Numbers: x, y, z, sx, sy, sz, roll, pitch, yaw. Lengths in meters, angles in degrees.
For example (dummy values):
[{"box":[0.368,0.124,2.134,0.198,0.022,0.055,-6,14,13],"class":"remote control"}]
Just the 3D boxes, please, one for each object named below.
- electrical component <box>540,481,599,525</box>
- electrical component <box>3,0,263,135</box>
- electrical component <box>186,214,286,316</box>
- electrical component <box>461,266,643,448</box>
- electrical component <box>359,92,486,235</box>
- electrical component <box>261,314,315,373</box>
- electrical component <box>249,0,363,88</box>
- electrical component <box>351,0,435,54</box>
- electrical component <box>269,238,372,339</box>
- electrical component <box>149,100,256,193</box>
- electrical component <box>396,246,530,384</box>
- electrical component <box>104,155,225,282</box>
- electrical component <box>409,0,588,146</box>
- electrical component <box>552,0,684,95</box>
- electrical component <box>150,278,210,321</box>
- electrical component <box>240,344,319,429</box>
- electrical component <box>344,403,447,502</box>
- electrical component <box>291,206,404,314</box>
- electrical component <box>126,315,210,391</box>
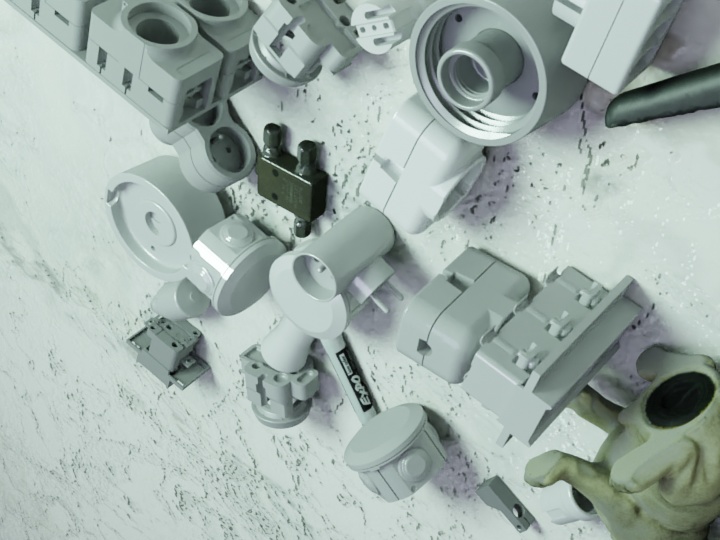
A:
[{"box":[0.168,0.179,0.844,0.040,0.040,0.046,49,146,1],"class":"electrical component"},{"box":[-0.170,-0.199,0.810,0.186,0.105,0.060,39,139,13],"class":"electrical component"},{"box":[-0.107,-0.004,0.925,0.051,0.080,0.080,40,140,21],"class":"electrical component"},{"box":[0.126,0.052,0.718,0.063,0.121,0.078,37,139,19],"class":"electrical component"},{"box":[0.047,-0.073,0.747,0.059,0.054,0.095,40,140,12],"class":"electrical component"},{"box":[-0.058,0.056,0.957,0.044,0.044,0.065,42,135,10],"class":"electrical component"},{"box":[-0.042,-0.165,0.756,0.078,0.058,0.057,50,138,0],"class":"electrical component"},{"box":[0.022,-0.166,0.704,0.040,0.046,0.040,24,134,28],"class":"electrical component"},{"box":[-0.031,0.013,0.889,0.080,0.051,0.080,24,134,28],"class":"electrical component"},{"box":[-0.150,-0.126,0.890,0.074,0.052,0.138,-19,106,49],"class":"electrical component"},{"box":[0.078,0.034,0.769,0.059,0.095,0.053,31,137,22],"class":"electrical component"},{"box":[-0.168,-0.051,0.960,0.108,0.060,0.108,24,134,28],"class":"electrical component"},{"box":[0.081,-0.129,0.667,0.108,0.060,0.108,24,134,28],"class":"electrical component"},{"box":[0.135,-0.151,0.608,0.077,0.047,0.065,36,139,17],"class":"electrical component"},{"box":[-0.180,0.030,1.050,0.078,0.040,0.040,-13,111,47],"class":"electrical component"},{"box":[-0.074,0.110,1.001,0.078,0.058,0.057,21,130,30],"class":"electrical component"},{"box":[0.031,0.156,0.923,0.080,0.080,0.051,-17,113,48],"class":"electrical component"},{"box":[0.000,0.000,0.830,0.079,0.077,0.044,46,141,5],"class":"electrical component"},{"box":[-0.195,0.079,1.101,0.081,0.042,0.063,38,138,13],"class":"electrical component"}]
